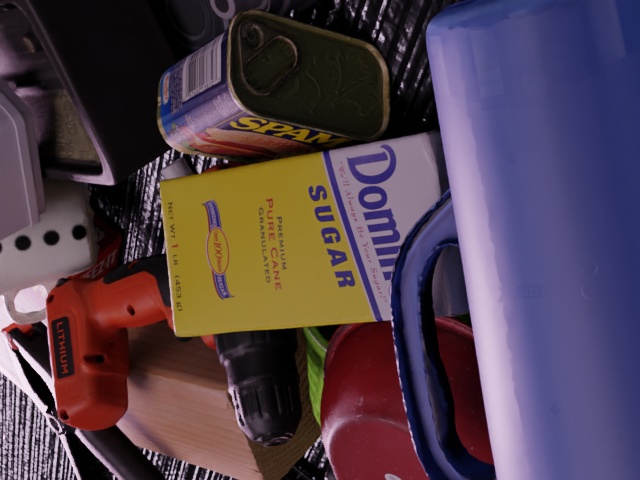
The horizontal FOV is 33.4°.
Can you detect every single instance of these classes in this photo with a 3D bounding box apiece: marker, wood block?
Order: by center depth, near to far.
[{"bbox_3d":[-0.072,-0.002,0.748,0.020,0.020,0.121,-17,107,50],"label":"marker"},{"bbox_3d":[-0.098,0.105,0.805,0.207,0.090,0.091,6,126,41],"label":"wood block"}]

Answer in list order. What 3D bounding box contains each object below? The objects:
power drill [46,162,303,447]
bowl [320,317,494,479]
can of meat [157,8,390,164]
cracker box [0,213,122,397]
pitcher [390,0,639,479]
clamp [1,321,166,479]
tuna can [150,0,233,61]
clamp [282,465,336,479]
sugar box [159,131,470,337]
[{"bbox_3d":[-0.095,0.063,0.697,0.188,0.057,0.184,-25,62,30],"label":"power drill"},{"bbox_3d":[0.057,0.117,0.592,0.162,0.055,0.162,22,133,25],"label":"bowl"},{"bbox_3d":[-0.027,-0.077,0.580,0.084,0.101,0.057,-17,70,52],"label":"can of meat"},{"bbox_3d":[-0.258,0.030,0.916,0.164,0.072,0.214,37,139,14],"label":"cracker box"},{"bbox_3d":[0.111,0.014,0.451,0.145,0.149,0.243,-156,52,-75],"label":"pitcher"},{"bbox_3d":[-0.178,0.133,0.801,0.120,0.039,0.171,-10,114,46],"label":"clamp"},{"bbox_3d":[-0.069,-0.137,0.623,0.086,0.033,0.086,26,136,28],"label":"tuna can"},{"bbox_3d":[0.043,0.228,0.790,0.210,0.036,0.165,47,158,-4],"label":"clamp"},{"bbox_3d":[-0.004,0.001,0.574,0.177,0.048,0.093,-8,88,35],"label":"sugar box"}]
